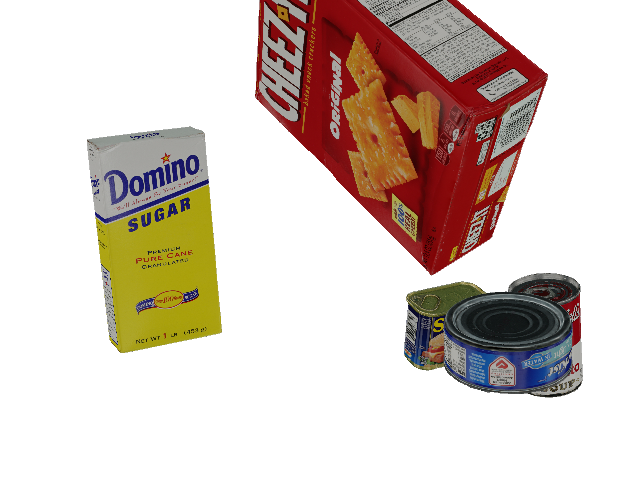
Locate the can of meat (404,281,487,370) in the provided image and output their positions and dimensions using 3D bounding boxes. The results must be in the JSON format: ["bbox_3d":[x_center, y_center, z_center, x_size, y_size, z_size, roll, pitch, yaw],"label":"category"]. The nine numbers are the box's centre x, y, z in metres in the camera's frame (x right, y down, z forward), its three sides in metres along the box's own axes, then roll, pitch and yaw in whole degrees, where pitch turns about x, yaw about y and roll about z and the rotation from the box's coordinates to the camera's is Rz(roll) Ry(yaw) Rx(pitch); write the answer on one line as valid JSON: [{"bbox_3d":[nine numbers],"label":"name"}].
[{"bbox_3d":[0.154,0.106,1.324,0.101,0.084,0.057,-10,30,-25],"label":"can of meat"}]

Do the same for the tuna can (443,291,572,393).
[{"bbox_3d":[0.125,0.066,0.711,0.086,0.034,0.086,-3,23,1],"label":"tuna can"}]

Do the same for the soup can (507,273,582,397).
[{"bbox_3d":[0.218,0.092,1.034,0.068,0.102,0.068,-7,22,3],"label":"soup can"}]

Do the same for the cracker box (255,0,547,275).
[{"bbox_3d":[0.042,-0.105,0.741,0.072,0.214,0.164,-31,-29,-26],"label":"cracker box"}]

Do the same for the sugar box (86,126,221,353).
[{"bbox_3d":[-0.137,-0.002,0.893,0.093,0.176,0.048,-11,18,-23],"label":"sugar box"}]
